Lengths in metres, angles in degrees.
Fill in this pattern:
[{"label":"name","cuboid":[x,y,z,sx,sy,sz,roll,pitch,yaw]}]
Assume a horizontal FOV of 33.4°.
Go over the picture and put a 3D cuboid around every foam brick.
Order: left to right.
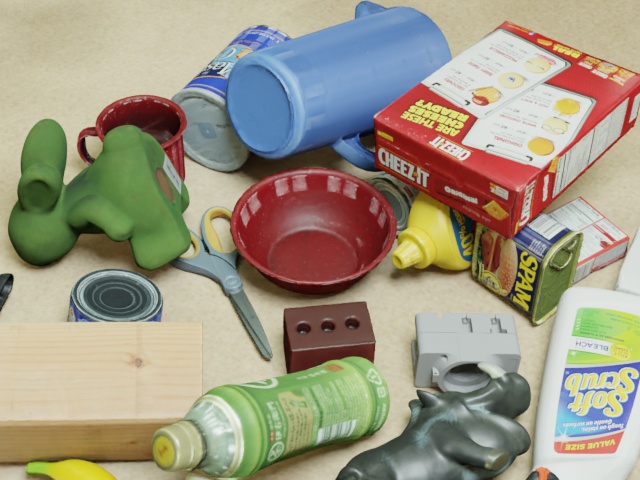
[{"label":"foam brick","cuboid":[0.007,0.093,0.960,0.078,0.051,0.053,-6,45,-7]}]

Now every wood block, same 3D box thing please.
[{"label":"wood block","cuboid":[-0.200,0.125,0.874,0.206,0.090,0.091,1,58,-7]}]

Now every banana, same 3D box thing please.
[{"label":"banana","cuboid":[-0.168,0.239,0.825,0.069,0.037,0.198,-30,50,-4]}]

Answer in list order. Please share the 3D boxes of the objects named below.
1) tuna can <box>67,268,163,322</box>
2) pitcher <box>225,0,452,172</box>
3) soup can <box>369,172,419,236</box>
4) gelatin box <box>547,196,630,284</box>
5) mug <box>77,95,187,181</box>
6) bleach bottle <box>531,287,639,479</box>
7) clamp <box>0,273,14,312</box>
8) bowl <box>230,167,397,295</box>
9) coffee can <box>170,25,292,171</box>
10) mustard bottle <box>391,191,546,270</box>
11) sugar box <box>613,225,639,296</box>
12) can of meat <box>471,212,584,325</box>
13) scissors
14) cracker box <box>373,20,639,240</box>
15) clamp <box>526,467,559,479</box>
[{"label":"tuna can","cuboid":[-0.188,0.064,0.981,0.086,0.034,0.086,9,34,-7]},{"label":"pitcher","cuboid":[0.025,-0.153,1.113,0.149,0.145,0.242,28,35,32]},{"label":"soup can","cuboid":[0.105,-0.056,1.097,0.102,0.068,0.069,-32,55,-29]},{"label":"gelatin box","cuboid":[0.253,0.002,1.072,0.089,0.030,0.073,-25,50,-24]},{"label":"mug","cuboid":[-0.195,-0.092,1.115,0.117,0.081,0.093,2,46,0]},{"label":"bleach bottle","cuboid":[0.234,0.155,0.899,0.102,0.068,0.250,11,49,10]},{"label":"clamp","cuboid":[-0.314,0.098,0.955,0.171,0.039,0.120,-24,51,-28]},{"label":"bowl","cuboid":[-0.007,0.001,1.047,0.162,0.055,0.162,1,45,-1]},{"label":"coffee can","cuboid":[-0.086,-0.156,1.167,0.103,0.103,0.140,22,49,19]},{"label":"mustard bottle","cuboid":[0.142,-0.026,1.050,0.191,0.096,0.058,-33,29,-28]},{"label":"sugar box","cuboid":[0.374,0.053,1.014,0.176,0.048,0.093,21,49,16]},{"label":"can of meat","cuboid":[0.193,0.016,1.008,0.057,0.102,0.084,-33,53,-29]},{"label":"scissors","cuboid":[-0.105,0.042,1.033,0.096,0.016,0.202,-7,46,-6]},{"label":"cracker box","cuboid":[0.180,-0.111,1.017,0.164,0.072,0.213,31,54,31]},{"label":"clamp","cuboid":[0.171,0.254,0.745,0.165,0.036,0.209,4,42,14]}]
